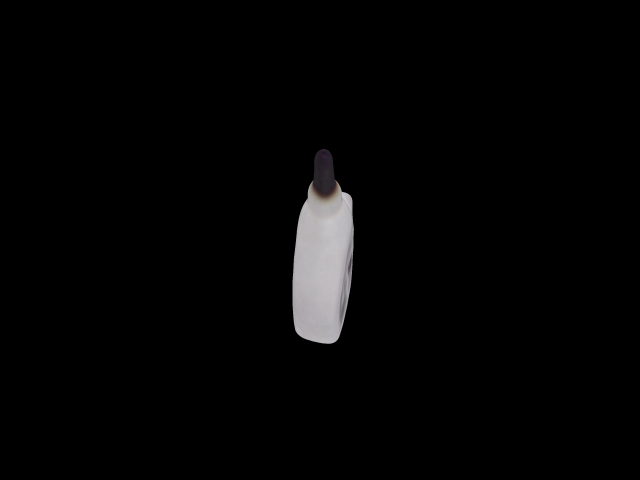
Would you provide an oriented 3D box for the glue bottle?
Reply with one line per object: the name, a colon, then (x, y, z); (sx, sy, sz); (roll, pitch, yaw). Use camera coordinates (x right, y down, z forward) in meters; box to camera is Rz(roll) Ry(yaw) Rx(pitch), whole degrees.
glue bottle: (0.004, 0.001, 0.400); (0.037, 0.173, 0.078); (10, 54, 8)
